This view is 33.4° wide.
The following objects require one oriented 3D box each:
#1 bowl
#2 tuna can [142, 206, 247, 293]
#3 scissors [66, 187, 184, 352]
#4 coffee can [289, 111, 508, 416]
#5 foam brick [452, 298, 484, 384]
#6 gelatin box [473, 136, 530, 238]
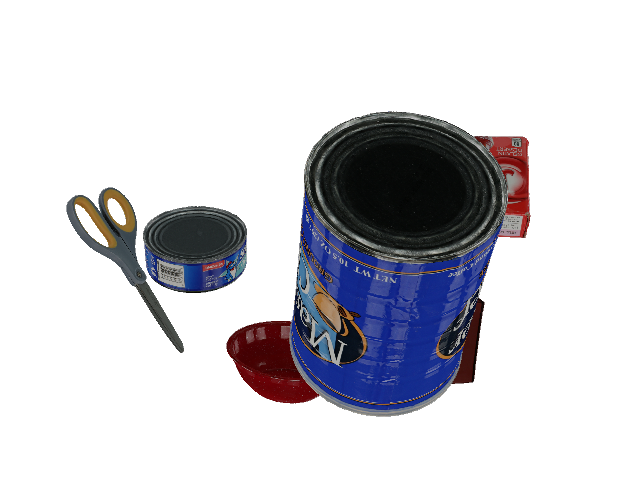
[{"bbox_3d":[-0.041,0.161,1.362,0.162,0.055,0.162,5,21,-2],"label":"bowl"},{"bbox_3d":[-0.104,0.007,0.889,0.086,0.034,0.086,1,33,-1],"label":"tuna can"},{"bbox_3d":[-0.198,0.023,1.167,0.016,0.201,0.096,-28,21,33],"label":"scissors"},{"bbox_3d":[0.038,0.016,0.581,0.102,0.103,0.140,0,-40,-5],"label":"coffee can"},{"bbox_3d":[0.106,0.082,0.945,0.051,0.078,0.053,-2,18,-21],"label":"foam brick"},{"bbox_3d":[0.104,-0.040,0.765,0.089,0.073,0.030,2,-37,7],"label":"gelatin box"}]
